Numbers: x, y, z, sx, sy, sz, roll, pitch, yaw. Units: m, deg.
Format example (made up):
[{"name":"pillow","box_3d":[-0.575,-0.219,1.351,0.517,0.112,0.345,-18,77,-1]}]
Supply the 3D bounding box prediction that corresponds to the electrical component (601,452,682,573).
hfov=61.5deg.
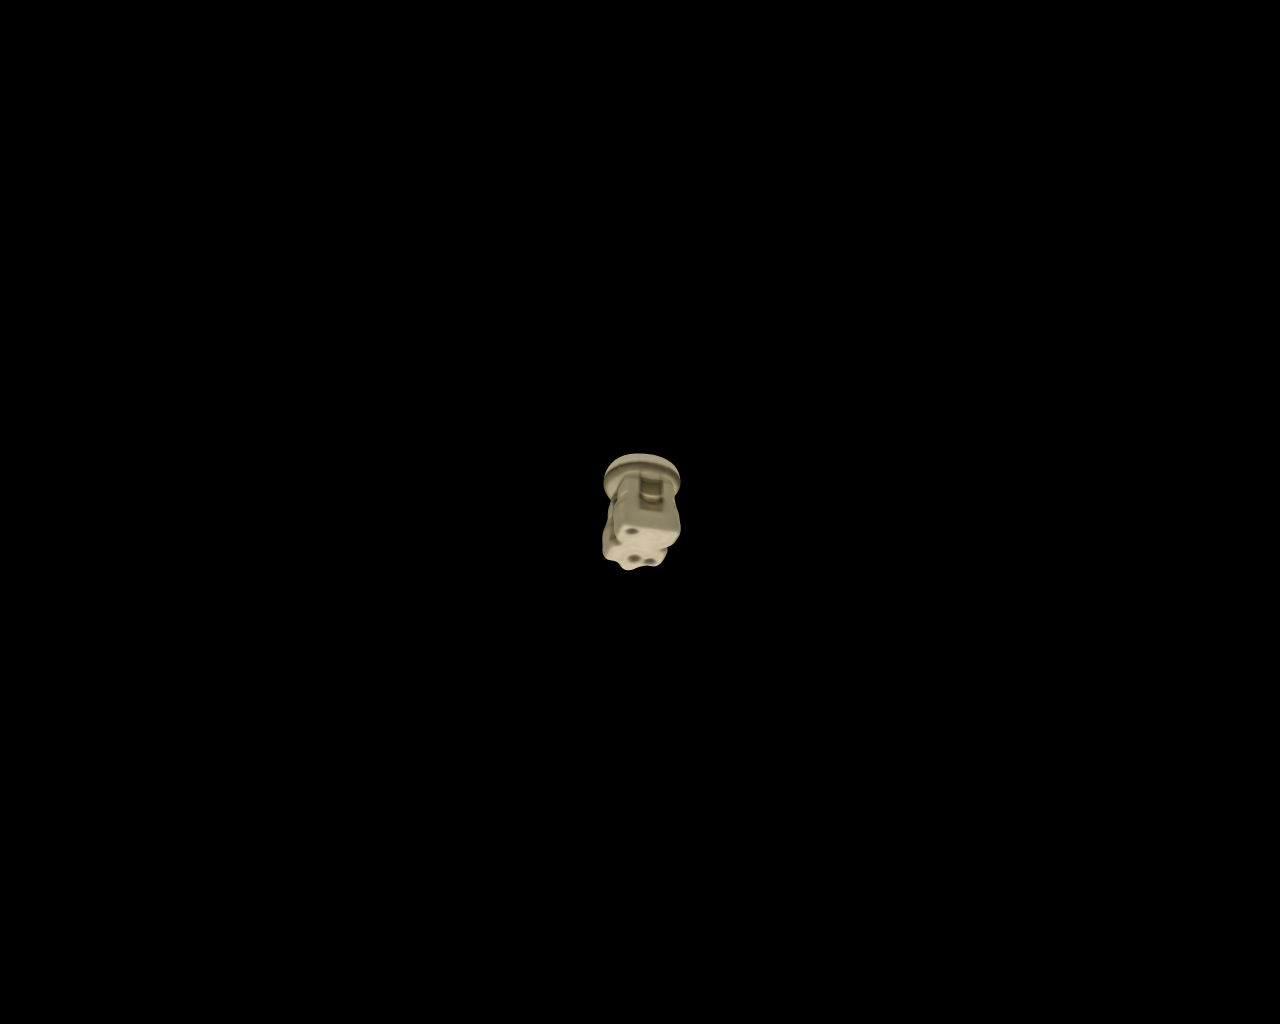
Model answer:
[{"name":"electrical component","box_3d":[0.001,-0.003,0.650,0.048,0.055,0.066,10,-34,-15]}]
